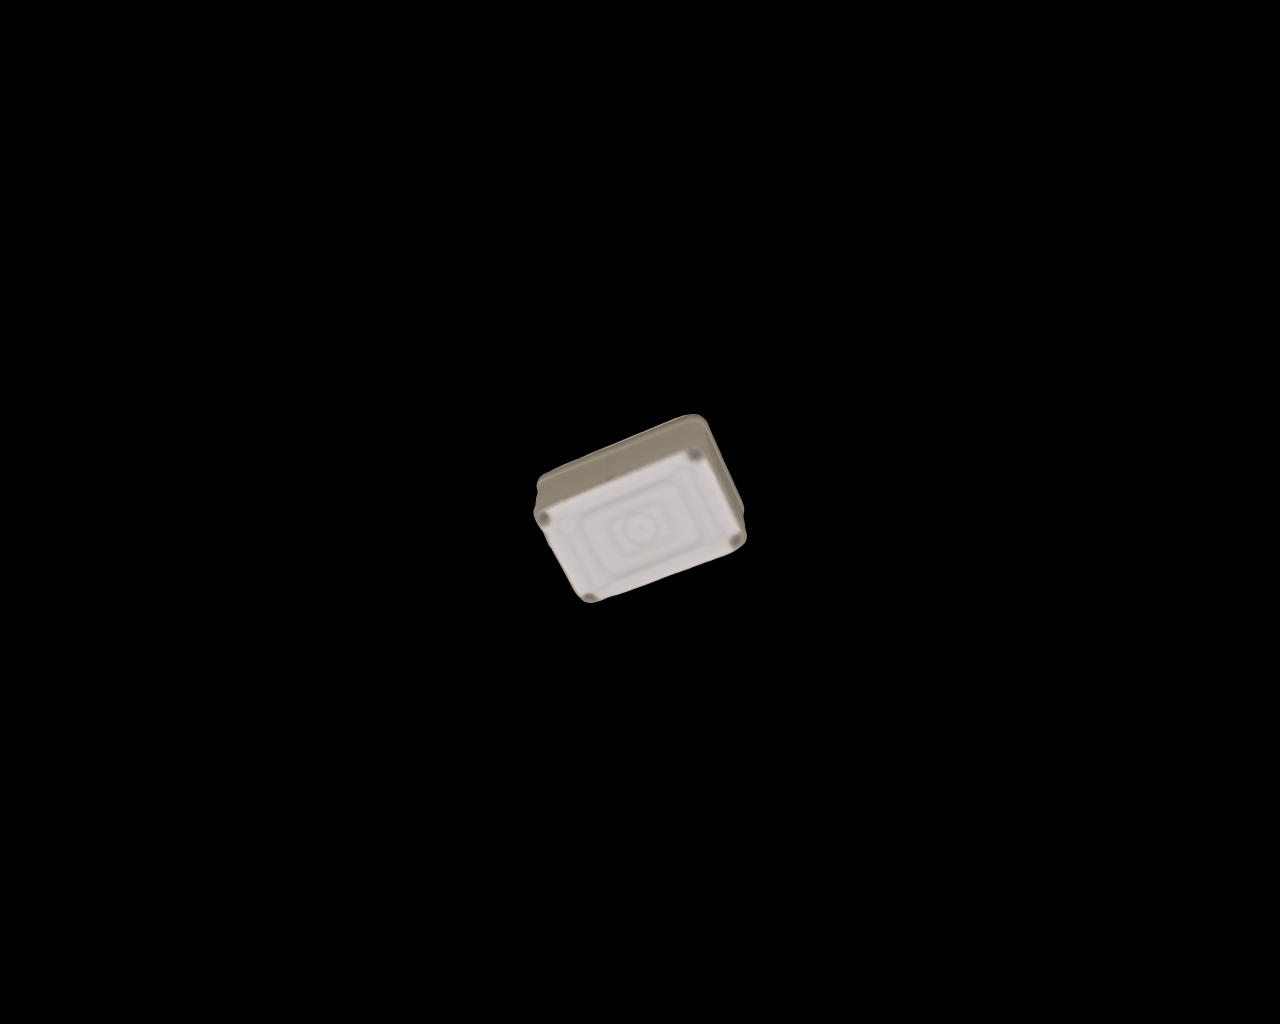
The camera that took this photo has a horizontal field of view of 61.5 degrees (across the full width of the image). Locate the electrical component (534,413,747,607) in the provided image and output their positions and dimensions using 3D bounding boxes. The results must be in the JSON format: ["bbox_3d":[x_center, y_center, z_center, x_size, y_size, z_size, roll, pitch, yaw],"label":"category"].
[{"bbox_3d":[0.001,-0.003,0.650,0.113,0.078,0.057,-22,25,10],"label":"electrical component"}]
